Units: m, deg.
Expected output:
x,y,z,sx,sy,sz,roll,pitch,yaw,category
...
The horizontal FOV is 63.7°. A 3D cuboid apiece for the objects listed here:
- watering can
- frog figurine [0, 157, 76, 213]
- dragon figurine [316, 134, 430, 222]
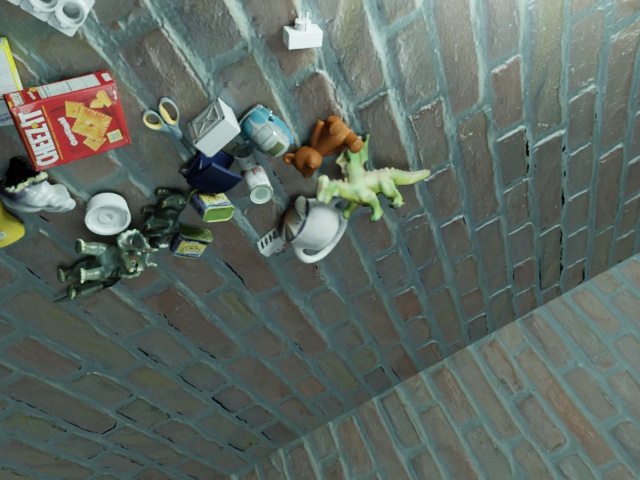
x,y,z,sx,sy,sz,roll,pitch,yaw,category
0.005,-0.081,1.608,0.223,0.106,0.344,17,108,-39,watering can
-0.666,-0.102,1.214,0.137,0.125,0.156,7,148,11,frog figurine
0.152,-0.200,1.536,0.415,0.123,0.238,-34,120,-22,dragon figurine
